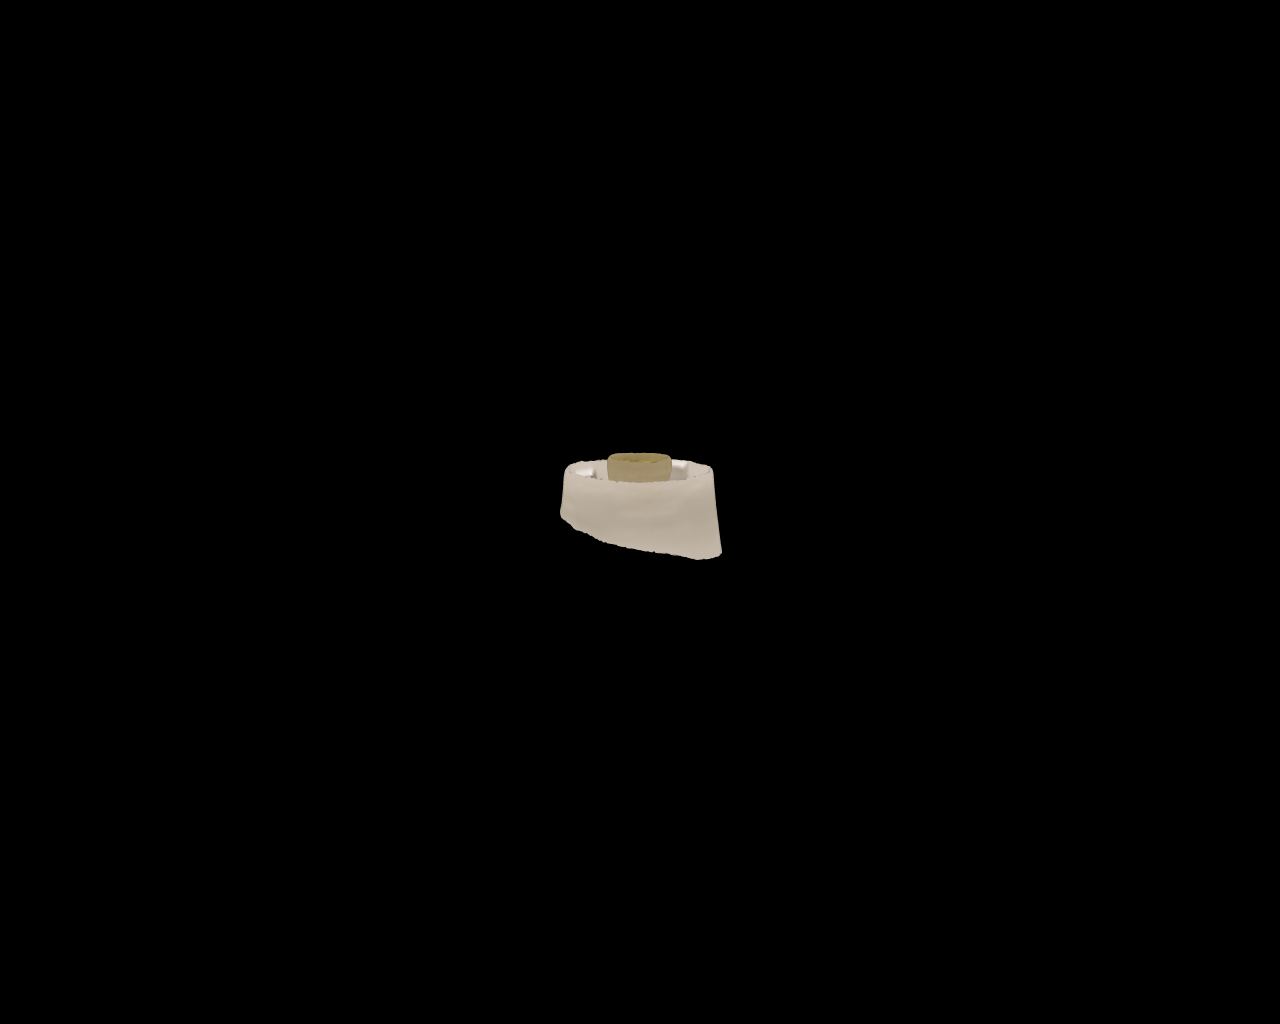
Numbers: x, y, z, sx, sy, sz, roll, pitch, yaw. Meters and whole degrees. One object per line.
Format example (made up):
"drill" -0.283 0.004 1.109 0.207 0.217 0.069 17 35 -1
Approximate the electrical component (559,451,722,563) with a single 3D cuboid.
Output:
"electrical component" 0.001 -0.003 0.650 0.099 0.064 0.099 0 11 0
